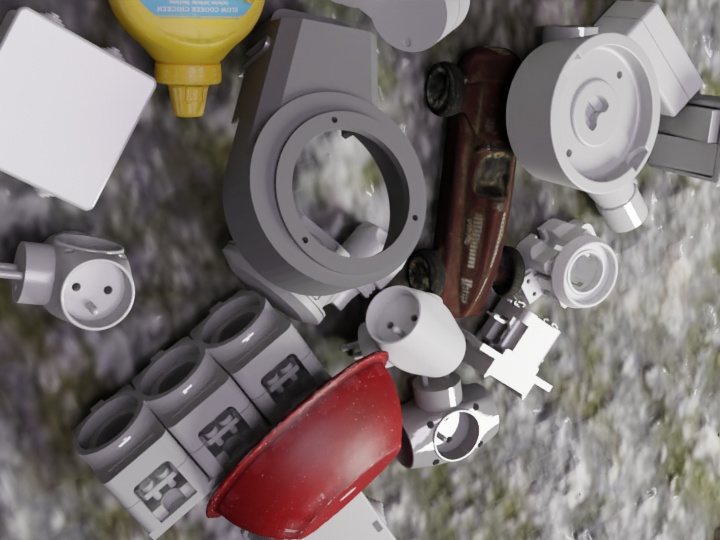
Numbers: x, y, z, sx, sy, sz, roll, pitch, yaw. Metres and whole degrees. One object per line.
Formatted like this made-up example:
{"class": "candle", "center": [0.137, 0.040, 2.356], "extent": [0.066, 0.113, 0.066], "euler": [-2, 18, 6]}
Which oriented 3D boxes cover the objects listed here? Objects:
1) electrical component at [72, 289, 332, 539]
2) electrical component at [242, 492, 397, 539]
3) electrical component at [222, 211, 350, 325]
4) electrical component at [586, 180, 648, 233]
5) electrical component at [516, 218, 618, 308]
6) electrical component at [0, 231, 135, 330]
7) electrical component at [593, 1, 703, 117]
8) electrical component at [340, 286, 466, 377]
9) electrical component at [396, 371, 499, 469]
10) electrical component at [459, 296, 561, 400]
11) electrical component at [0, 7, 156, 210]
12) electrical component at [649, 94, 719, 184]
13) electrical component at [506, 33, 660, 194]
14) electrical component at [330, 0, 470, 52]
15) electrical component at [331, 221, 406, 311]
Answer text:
{"class": "electrical component", "center": [-0.106, 0.086, 0.700], "extent": [0.150, 0.089, 0.061], "euler": [-40, 119, -12]}
{"class": "electrical component", "center": [-0.025, 0.204, 0.801], "extent": [0.100, 0.048, 0.099], "euler": [-39, 118, -13]}
{"class": "electrical component", "center": [-0.047, -0.004, 0.712], "extent": [0.080, 0.080, 0.051], "euler": [44, 77, -30]}
{"class": "electrical component", "center": [0.200, -0.062, 0.848], "extent": [0.044, 0.044, 0.065], "euler": [-44, 124, -10]}
{"class": "electrical component", "center": [0.161, -0.003, 0.834], "extent": [0.078, 0.057, 0.058], "euler": [-37, 118, -14]}
{"class": "electrical component", "center": [-0.183, 0.003, 0.643], "extent": [0.079, 0.077, 0.044], "euler": [7, 101, -29]}
{"class": "electrical component", "center": [0.206, -0.148, 0.822], "extent": [0.075, 0.047, 0.083], "euler": [-47, 120, -8]}
{"class": "electrical component", "center": [0.025, 0.049, 0.775], "extent": [0.077, 0.079, 0.044], "euler": [38, 40, -53]}
{"class": "electrical component", "center": [0.061, 0.102, 0.819], "extent": [0.077, 0.044, 0.079], "euler": [-18, 112, -22]}
{"class": "electrical component", "center": [0.118, 0.058, 0.835], "extent": [0.081, 0.042, 0.063], "euler": [32, 93, -32]}
{"class": "electrical component", "center": [-0.183, -0.095, 0.631], "extent": [0.100, 0.048, 0.099], "euler": [27, 91, -31]}
{"class": "electrical component", "center": [0.278, -0.103, 0.844], "extent": [0.061, 0.096, 0.061], "euler": [-3, 106, -27]}
{"class": "electrical component", "center": [0.150, -0.109, 0.747], "extent": [0.108, 0.060, 0.108], "euler": [-8, 103, -35]}
{"class": "electrical component", "center": [-0.004, -0.184, 0.652], "extent": [0.138, 0.052, 0.073], "euler": [39, 40, 4]}
{"class": "electrical component", "center": [0.000, 0.000, 0.758], "extent": [0.062, 0.043, 0.043], "euler": [-49, 120, -5]}
